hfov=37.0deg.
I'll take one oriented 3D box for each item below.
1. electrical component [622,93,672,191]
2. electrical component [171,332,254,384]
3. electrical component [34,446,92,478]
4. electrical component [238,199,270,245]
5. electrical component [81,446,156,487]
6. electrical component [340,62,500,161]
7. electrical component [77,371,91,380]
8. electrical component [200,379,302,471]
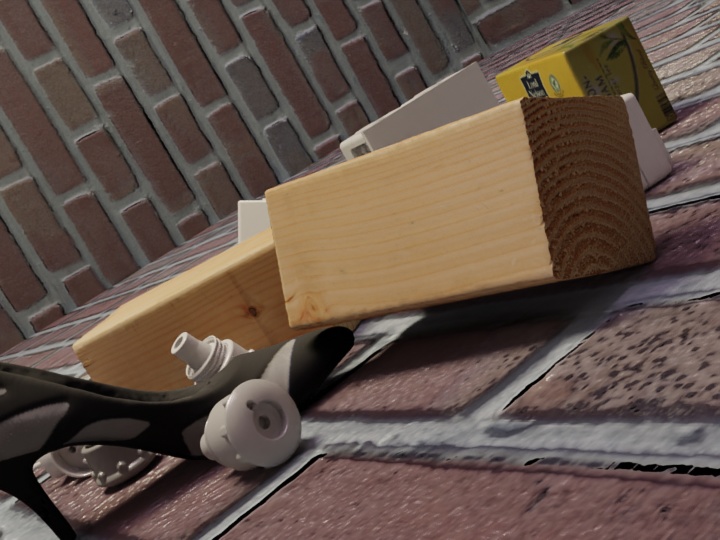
[{"bbox_3d":[0.161,-0.080,0.742,0.061,0.061,0.096,-32,9,-13],"label":"electrical component"},{"bbox_3d":[-0.102,0.066,0.749,0.048,0.062,0.048,-41,27,26],"label":"electrical component"},{"bbox_3d":[-0.226,0.136,0.838,0.079,0.043,0.077,-30,9,3],"label":"electrical component"},{"bbox_3d":[-0.042,-0.036,0.973,0.109,0.056,0.109,1,2,17],"label":"electrical component"},{"bbox_3d":[-0.171,0.113,0.734,0.048,0.062,0.048,-29,9,5],"label":"electrical component"},{"bbox_3d":[0.077,-0.140,1.199,0.186,0.105,0.060,-35,10,-32],"label":"electrical component"},{"bbox_3d":[-0.254,0.120,1.012,0.079,0.044,0.077,-31,9,-6],"label":"electrical component"},{"bbox_3d":[-0.066,0.090,0.592,0.062,0.048,0.048,-30,6,47],"label":"electrical component"}]
